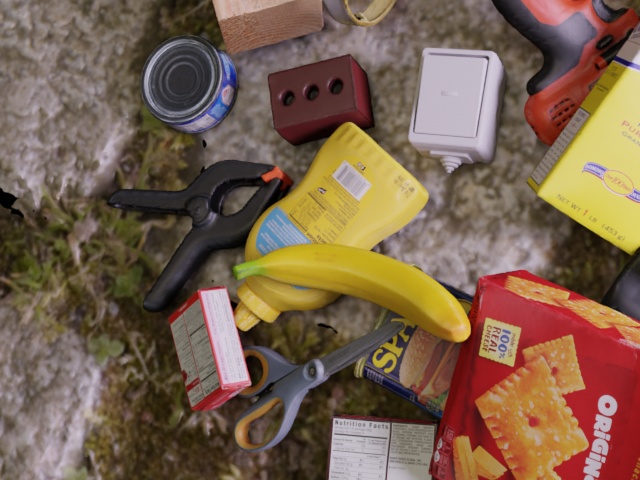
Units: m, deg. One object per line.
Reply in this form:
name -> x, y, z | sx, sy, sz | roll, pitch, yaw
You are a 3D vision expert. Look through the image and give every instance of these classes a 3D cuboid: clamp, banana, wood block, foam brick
clamp -> -0.109, -0.027, 0.945 | 0.171, 0.039, 0.120 | -34, 76, 7
banana -> 0.032, 0.036, 0.807 | 0.198, 0.037, 0.069 | 12, 40, 29
wood block -> -0.067, -0.279, 0.922 | 0.090, 0.091, 0.206 | -15, 81, -1
foam brick -> 0.001, -0.119, 0.913 | 0.078, 0.051, 0.053 | -12, 76, 18

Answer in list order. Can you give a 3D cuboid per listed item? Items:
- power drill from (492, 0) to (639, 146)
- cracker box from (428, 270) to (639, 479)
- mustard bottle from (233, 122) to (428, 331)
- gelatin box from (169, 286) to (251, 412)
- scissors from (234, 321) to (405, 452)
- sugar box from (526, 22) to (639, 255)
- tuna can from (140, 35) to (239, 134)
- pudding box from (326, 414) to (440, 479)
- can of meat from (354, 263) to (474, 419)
power drill -> 0.202, -0.191, 0.808 | 0.184, 0.057, 0.187 | -36, 99, 6
cracker box -> 0.188, 0.135, 0.731 | 0.214, 0.071, 0.164 | 27, 111, 38
mustard bottle -> -0.006, 0.001, 0.889 | 0.192, 0.058, 0.096 | -48, 67, 6
gelatin box -> -0.093, 0.093, 0.901 | 0.073, 0.030, 0.089 | -41, 61, 54
scissors -> -0.015, 0.095, 0.863 | 0.202, 0.016, 0.096 | -49, 55, 29
sugar box -> 0.242, -0.086, 0.785 | 0.093, 0.048, 0.176 | 30, 106, -10
tuna can -> -0.120, -0.142, 0.973 | 0.086, 0.033, 0.086 | -4, 79, 20
pudding box -> 0.051, 0.197, 0.843 | 0.090, 0.039, 0.113 | 1, 78, 22
can of meat -> 0.088, 0.082, 0.841 | 0.084, 0.057, 0.102 | 27, 90, 21
